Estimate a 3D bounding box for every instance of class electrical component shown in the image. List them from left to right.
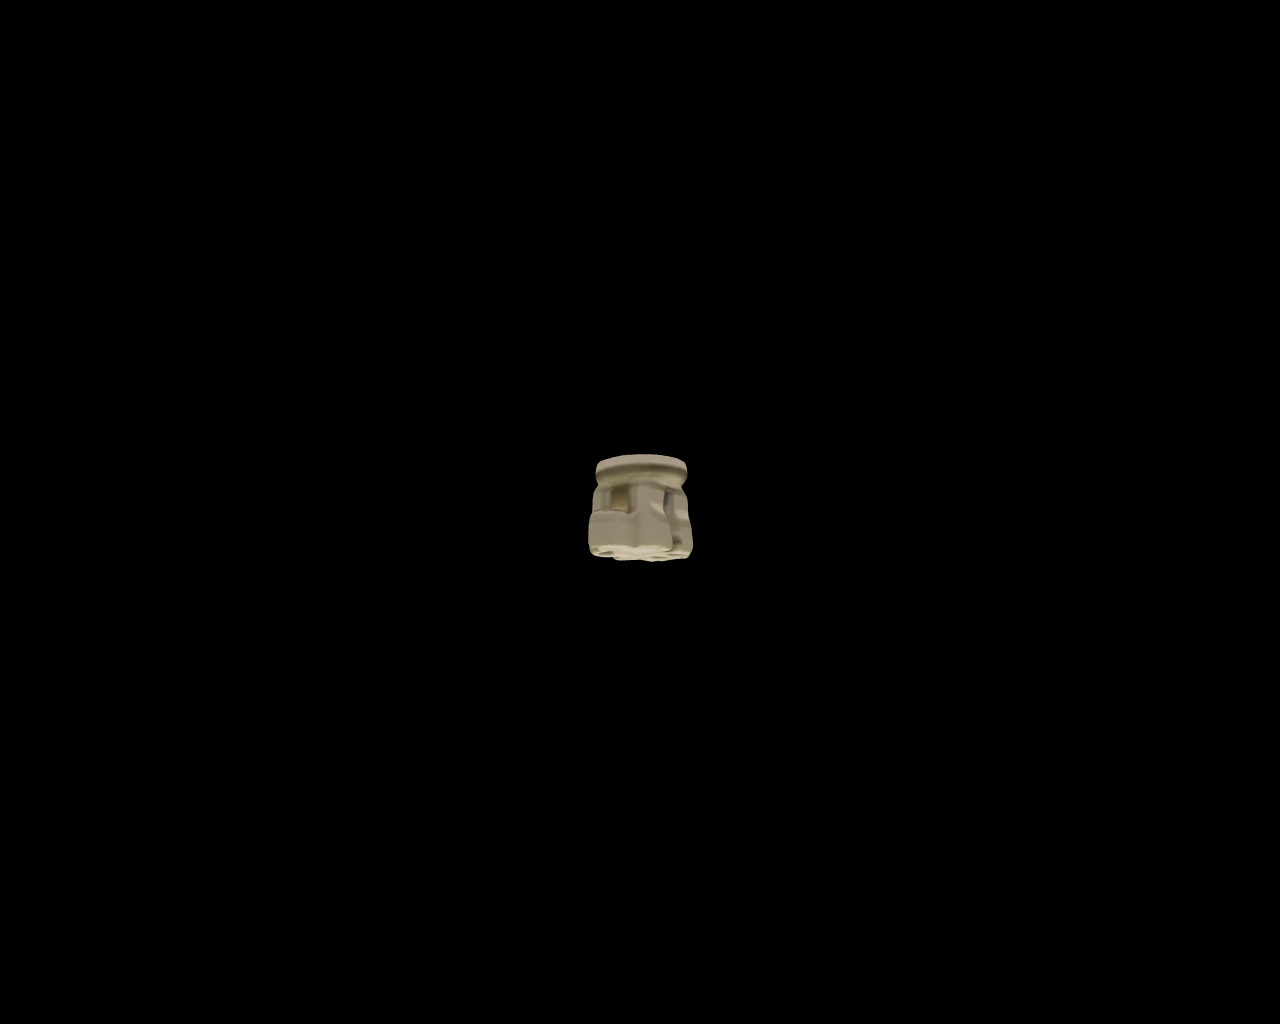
[{"bbox_3d":[0.001,-0.003,0.650,0.058,0.057,0.078,-8,-14,35],"label":"electrical component"}]
